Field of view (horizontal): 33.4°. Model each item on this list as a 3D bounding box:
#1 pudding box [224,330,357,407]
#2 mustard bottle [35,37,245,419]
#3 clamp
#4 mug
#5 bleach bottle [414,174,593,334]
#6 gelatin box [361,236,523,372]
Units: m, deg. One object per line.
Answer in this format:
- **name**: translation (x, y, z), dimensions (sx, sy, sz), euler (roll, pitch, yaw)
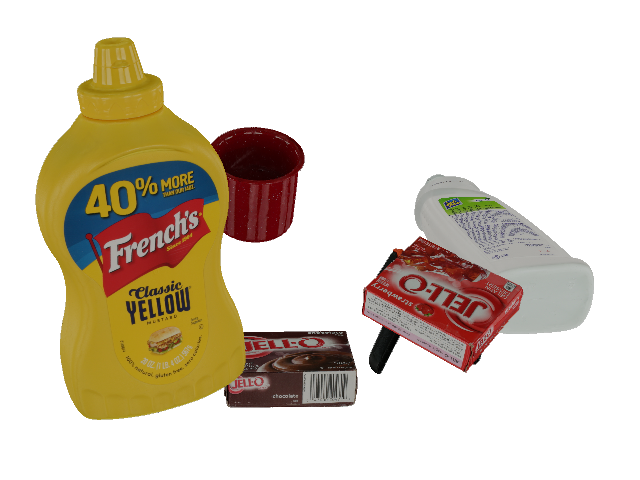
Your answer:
- **pudding box**: translation (-0.028, 0.112, 0.940), dimensions (0.113, 0.039, 0.090), euler (2, 18, -5)
- **mustard bottle**: translation (-0.093, -0.007, 0.543), dimensions (0.096, 0.192, 0.058), euler (-13, 25, -21)
- **clamp**: translation (0.112, 0.078, 1.180), dimensions (0.120, 0.171, 0.039), euler (5, -43, -5)
- **mug**: translation (-0.075, -0.049, 1.046), dimensions (0.117, 0.081, 0.093), euler (-19, 46, -27)
- **bleach bottle**: translation (0.156, -0.003, 0.999), dimensions (0.102, 0.068, 0.251), euler (-3, 26, -12)
- **gelatin box**: translation (0.085, 0.042, 0.748), dimensions (0.089, 0.030, 0.073), euler (28, 46, 25)
